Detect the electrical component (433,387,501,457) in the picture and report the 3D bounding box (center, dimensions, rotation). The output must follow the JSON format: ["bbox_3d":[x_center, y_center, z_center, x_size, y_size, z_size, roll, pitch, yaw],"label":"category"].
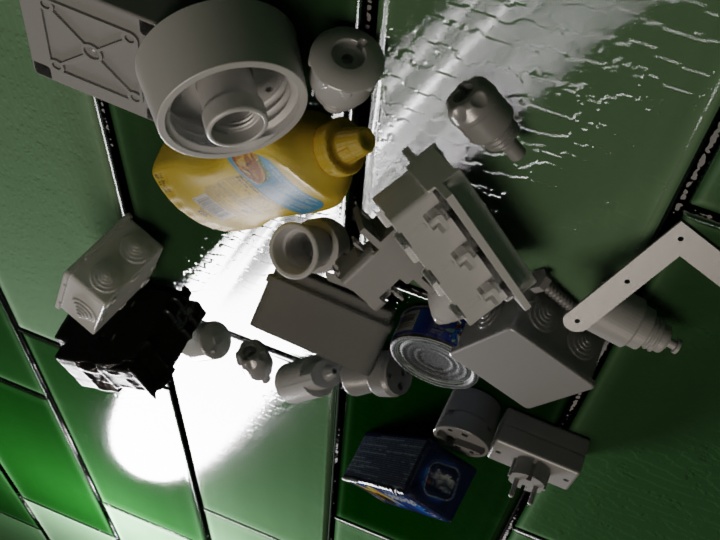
[{"bbox_3d":[0.104,0.144,1.025,0.055,0.047,0.055,19,150,12],"label":"electrical component"}]

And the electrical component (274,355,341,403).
[{"bbox_3d":[-0.048,0.108,1.088,0.043,0.043,0.081,38,148,-21],"label":"electrical component"}]

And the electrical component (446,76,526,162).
[{"bbox_3d":[0.083,-0.092,0.681,0.035,0.035,0.061,-11,137,46],"label":"electrical component"}]

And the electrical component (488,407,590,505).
[{"bbox_3d":[0.163,0.185,1.017,0.083,0.075,0.047,22,150,7],"label":"electrical component"}]

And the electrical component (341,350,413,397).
[{"bbox_3d":[0.016,0.098,1.022,0.055,0.045,0.045,-4,139,40],"label":"electrical component"}]

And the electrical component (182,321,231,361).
[{"bbox_3d":[-0.170,0.076,1.133,0.078,0.040,0.040,-11,134,47],"label":"electrical component"}]

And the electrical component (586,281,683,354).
[{"bbox_3d":[0.200,0.039,0.793,0.078,0.040,0.040,27,150,-2],"label":"electrical component"}]

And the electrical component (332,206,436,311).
[{"bbox_3d":[0.017,-0.006,0.827,0.064,0.042,0.081,-43,115,13],"label":"electrical component"}]

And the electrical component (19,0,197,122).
[{"bbox_3d":[-0.169,-0.166,0.732,0.109,0.056,0.108,23,150,5],"label":"electrical component"}]

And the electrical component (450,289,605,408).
[{"bbox_3d":[0.136,0.062,0.869,0.100,0.048,0.100,35,149,-15],"label":"electrical component"}]

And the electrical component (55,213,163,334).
[{"bbox_3d":[-0.236,0.006,1.015,0.048,0.099,0.099,41,149,-1],"label":"electrical component"}]

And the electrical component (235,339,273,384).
[{"bbox_3d":[-0.107,0.100,1.129,0.035,0.035,0.061,13,150,22],"label":"electrical component"}]

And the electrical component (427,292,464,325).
[{"bbox_3d":[0.074,0.022,0.863,0.040,0.040,0.078,24,151,2],"label":"electrical component"}]

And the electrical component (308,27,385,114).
[{"bbox_3d":[-0.012,-0.123,0.695,0.048,0.048,0.062,25,157,0],"label":"electrical component"}]

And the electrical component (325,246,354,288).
[{"bbox_3d":[0.000,0.000,0.885,0.046,0.040,0.040,17,150,25],"label":"electrical component"}]

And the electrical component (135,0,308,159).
[{"bbox_3d":[-0.085,-0.115,0.692,0.108,0.060,0.108,-14,154,-7],"label":"electrical component"}]

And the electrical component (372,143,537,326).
[{"bbox_3d":[0.066,-0.021,0.764,0.121,0.063,0.078,50,-177,-36],"label":"electrical component"}]

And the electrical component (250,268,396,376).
[{"bbox_3d":[-0.029,0.040,0.924,0.113,0.057,0.078,23,-177,4],"label":"electrical component"}]

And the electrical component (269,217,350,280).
[{"bbox_3d":[-0.039,-0.018,0.849,0.045,0.055,0.045,5,100,28],"label":"electrical component"}]
